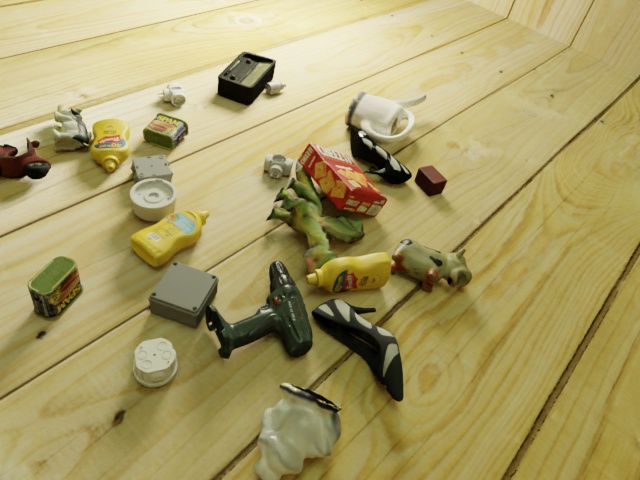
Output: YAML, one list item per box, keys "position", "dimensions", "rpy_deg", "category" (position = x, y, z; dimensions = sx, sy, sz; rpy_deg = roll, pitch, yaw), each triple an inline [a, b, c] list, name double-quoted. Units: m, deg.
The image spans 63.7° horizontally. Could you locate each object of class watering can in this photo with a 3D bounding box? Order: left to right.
- position: [0.218, -0.428, 1.715]
  dimensions: [0.225, 0.101, 0.355]
  rpy_deg: [24, 46, 12]
  category: "watering can"

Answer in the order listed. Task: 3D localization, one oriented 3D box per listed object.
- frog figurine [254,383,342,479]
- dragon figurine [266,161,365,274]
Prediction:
- position: [-0.041, 0.343, 0.895]
  dimensions: [0.137, 0.122, 0.161]
  rpy_deg: [24, 80, -1]
  category: "frog figurine"
- position: [0.004, -0.067, 1.325]
  dimensions: [0.242, 0.120, 0.420]
  rpy_deg: [30, 37, -8]
  category: "dragon figurine"
